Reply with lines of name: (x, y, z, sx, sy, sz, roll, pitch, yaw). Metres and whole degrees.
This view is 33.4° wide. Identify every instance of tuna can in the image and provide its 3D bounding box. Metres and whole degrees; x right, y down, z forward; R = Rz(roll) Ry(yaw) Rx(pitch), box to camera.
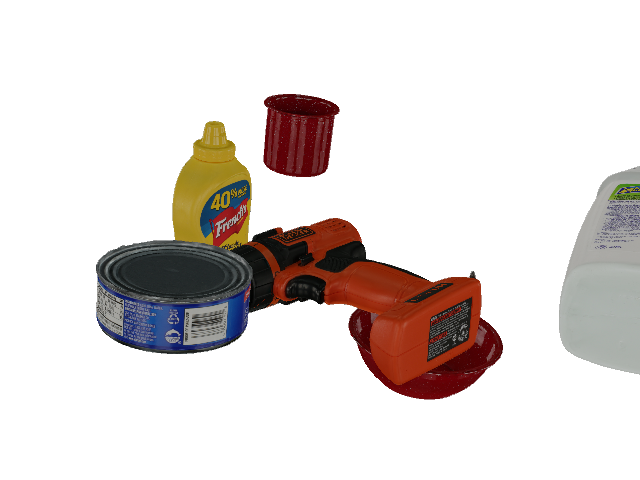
tuna can: (-0.081, 0.030, 0.593, 0.086, 0.034, 0.086, 5, 20, -2)

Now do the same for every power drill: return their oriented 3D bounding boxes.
power drill: (0.008, 0.041, 0.787, 0.188, 0.057, 0.184, 23, 32, 39)

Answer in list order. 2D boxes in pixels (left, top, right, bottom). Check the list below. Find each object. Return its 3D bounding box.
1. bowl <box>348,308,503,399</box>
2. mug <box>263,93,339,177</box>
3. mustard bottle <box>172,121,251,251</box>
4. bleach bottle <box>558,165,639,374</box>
bowl: (0.106, 0.119, 1.119, 0.162, 0.055, 0.162, 6, 25, -3)
mug: (-0.022, -0.132, 1.326, 0.093, 0.081, 0.117, 17, 25, 21)
mustard bottle: (-0.107, -0.025, 1.065, 0.058, 0.192, 0.096, 18, 27, 32)
bleach bottle: (0.219, 0.002, 0.684, 0.103, 0.068, 0.250, 9, 23, 19)
